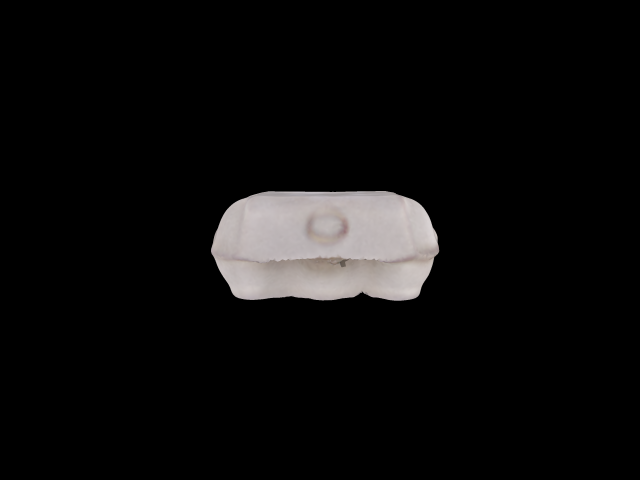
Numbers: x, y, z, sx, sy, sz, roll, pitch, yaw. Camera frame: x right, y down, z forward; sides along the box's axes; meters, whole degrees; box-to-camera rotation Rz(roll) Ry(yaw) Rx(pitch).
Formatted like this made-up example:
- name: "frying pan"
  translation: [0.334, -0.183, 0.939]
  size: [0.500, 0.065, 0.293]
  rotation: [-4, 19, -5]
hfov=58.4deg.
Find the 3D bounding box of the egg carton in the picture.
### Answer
- name: "egg carton"
  translation: [0.004, 0.001, 0.400]
  size: [0.150, 0.069, 0.107]
  rotation: [0, 7, 0]
